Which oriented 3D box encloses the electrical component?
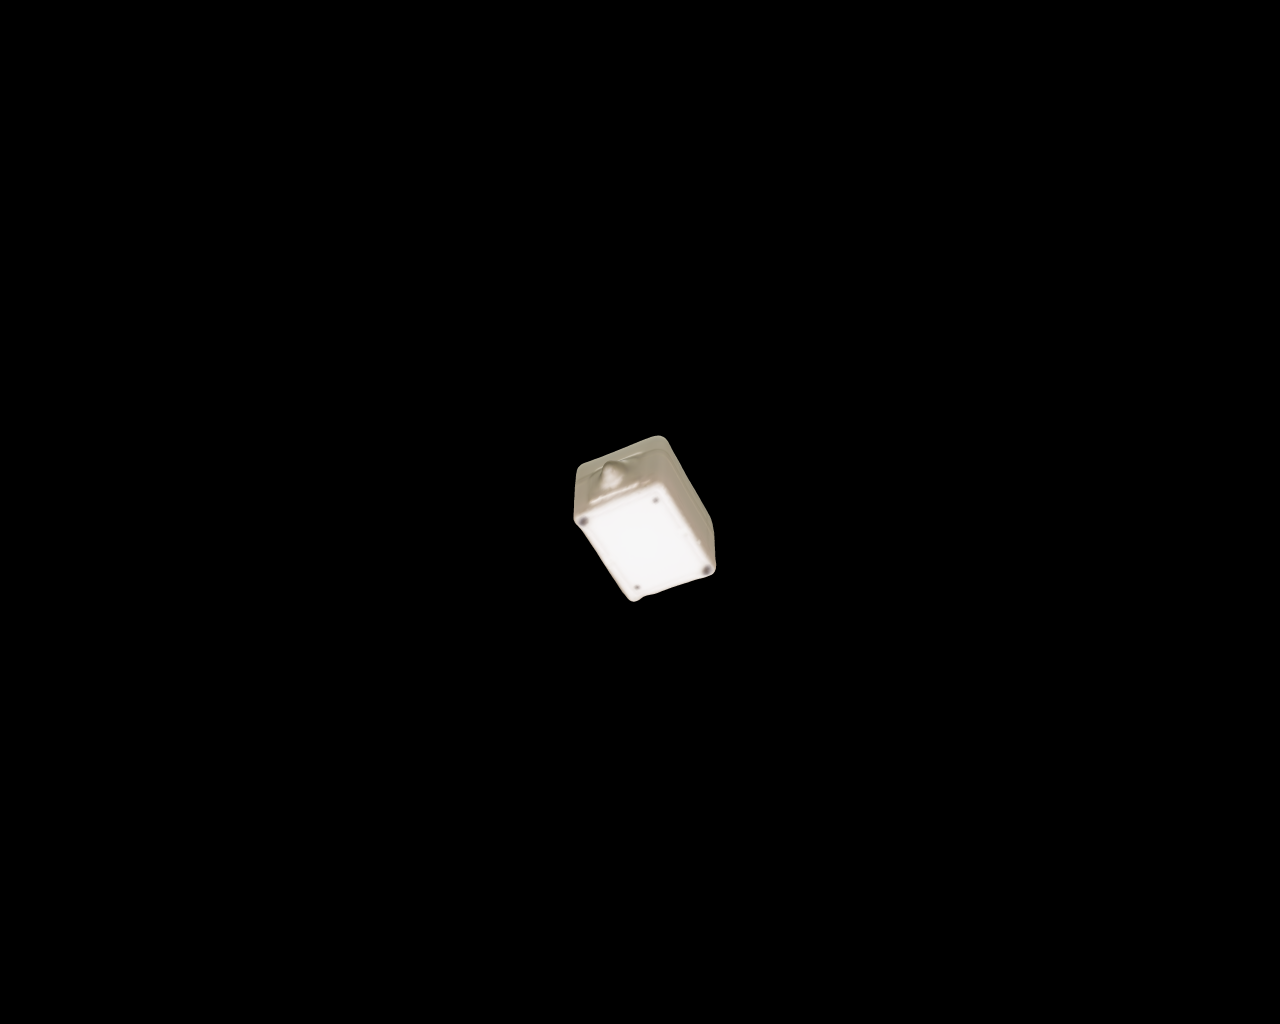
[{"bbox_3d":[0.001,-0.003,0.650,0.061,0.096,0.061,-21,36,16],"label":"electrical component"}]
